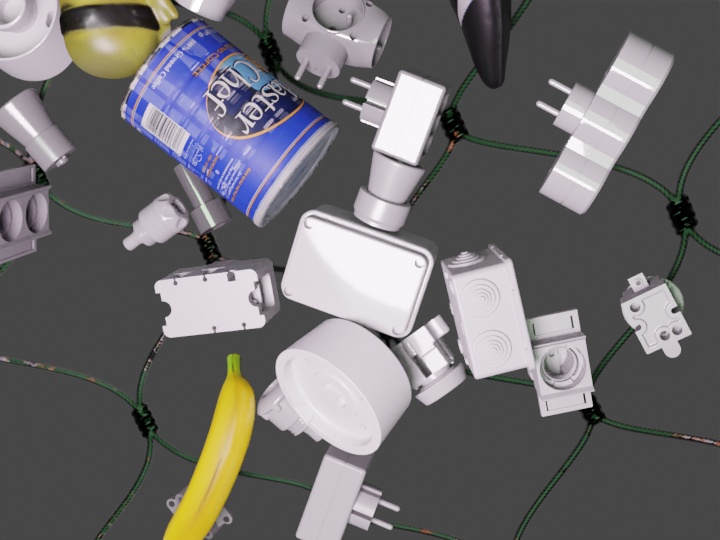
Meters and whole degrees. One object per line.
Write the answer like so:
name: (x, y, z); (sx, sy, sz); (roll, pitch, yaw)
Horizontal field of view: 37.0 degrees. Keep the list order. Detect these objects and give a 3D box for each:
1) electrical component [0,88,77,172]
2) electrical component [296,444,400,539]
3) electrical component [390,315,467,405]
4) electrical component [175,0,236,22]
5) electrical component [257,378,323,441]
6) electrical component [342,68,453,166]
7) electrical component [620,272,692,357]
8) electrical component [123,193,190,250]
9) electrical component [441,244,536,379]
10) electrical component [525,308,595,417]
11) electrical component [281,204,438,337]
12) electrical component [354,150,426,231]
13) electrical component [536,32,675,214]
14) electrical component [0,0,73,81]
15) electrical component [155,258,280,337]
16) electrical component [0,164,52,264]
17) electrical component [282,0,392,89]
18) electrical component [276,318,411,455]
electrical component: (-0.275, -0.117, 0.921); (0.044, 0.044, 0.065); (-37, 98, 17)
electrical component: (-0.004, 0.201, 0.932); (0.076, 0.047, 0.083); (21, 106, 6)
electrical component: (0.056, 0.078, 0.894); (0.066, 0.048, 0.055); (-37, 86, 16)
electrical component: (-0.129, -0.251, 0.859); (0.079, 0.043, 0.077); (31, 108, 7)
electrical component: (-0.054, 0.122, 0.927); (0.062, 0.048, 0.048); (43, 107, -10)
electrical component: (0.024, -0.129, 0.852); (0.077, 0.047, 0.065); (23, 106, 6)
electrical component: (0.230, 0.031, 0.841); (0.048, 0.055, 0.066); (-28, 95, 16)
electrical component: (-0.177, -0.037, 0.921); (0.061, 0.035, 0.035); (-34, 94, 19)
electrical component: (0.099, 0.032, 0.847); (0.048, 0.099, 0.099); (-14, 99, 1)
electrical component: (0.156, 0.071, 0.860); (0.042, 0.064, 0.081); (-11, 100, -2)
electrical component: (0.000, 0.000, 0.881); (0.113, 0.057, 0.078); (20, 106, 7)
electrical component: (0.023, -0.064, 0.868); (0.045, 0.045, 0.055); (23, 106, 6)
electrical component: (0.172, -0.119, 0.821); (0.074, 0.052, 0.138); (29, 106, 4)
electrical component: (-0.286, -0.213, 0.901); (0.099, 0.064, 0.099); (0, 89, 9)
electrical component: (-0.118, 0.022, 0.911); (0.089, 0.055, 0.050); (-7, 101, 13)
electrical component: (-0.319, -0.044, 0.903); (0.063, 0.121, 0.078); (7, 104, 13)
electrical component: (-0.025, -0.178, 0.842); (0.077, 0.044, 0.079); (22, 71, 6)
electrical component: (-0.008, 0.089, 0.872); (0.108, 0.060, 0.108); (29, 143, 25)
